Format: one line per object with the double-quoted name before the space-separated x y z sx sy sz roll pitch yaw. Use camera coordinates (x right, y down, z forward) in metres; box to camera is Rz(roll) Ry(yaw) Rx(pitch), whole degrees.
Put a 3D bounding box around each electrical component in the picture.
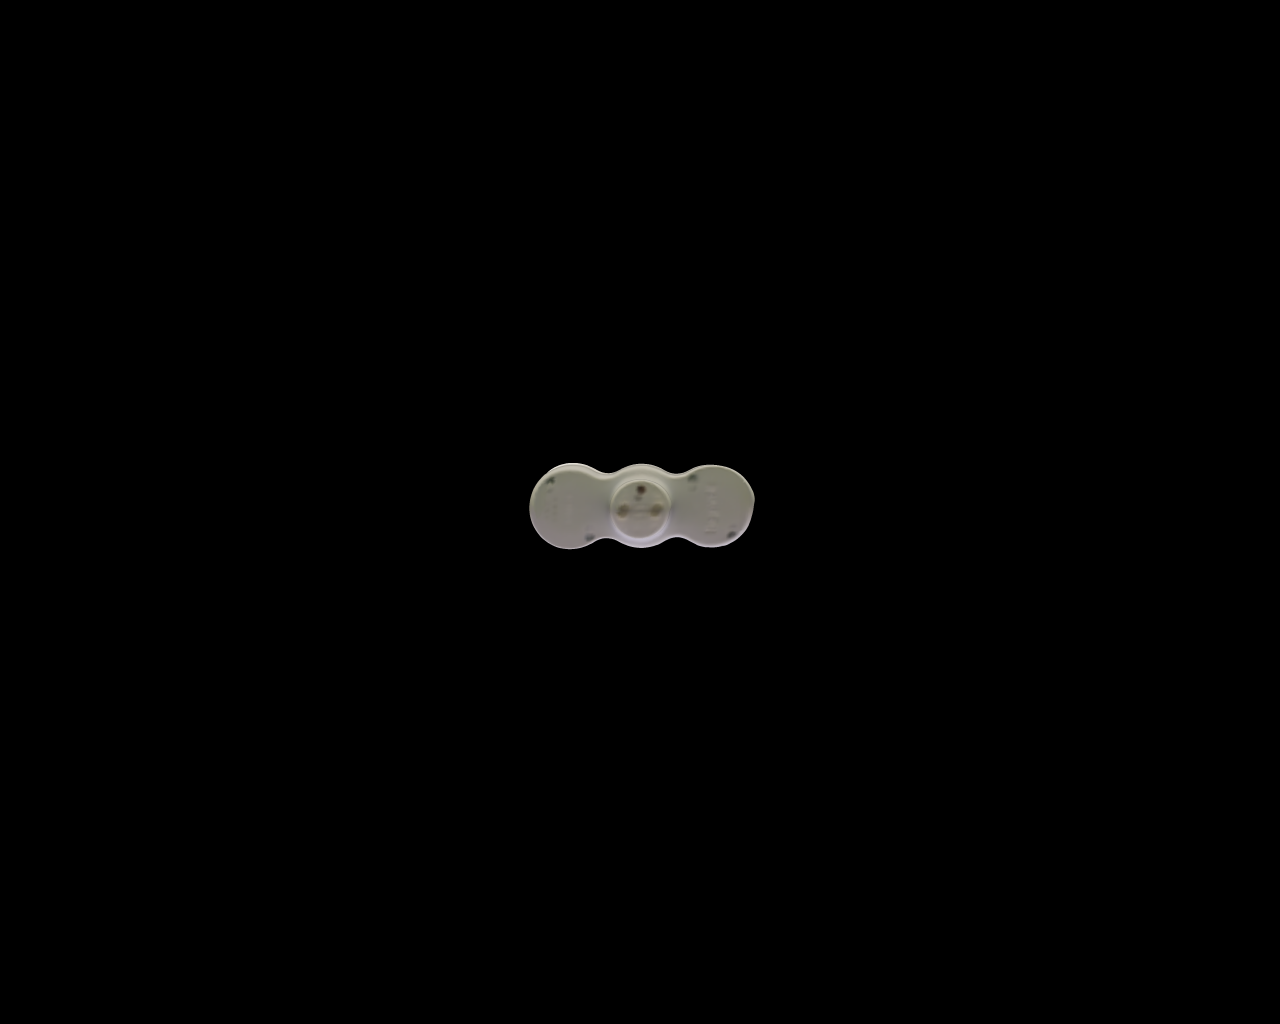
"electrical component" 0.001 -0.003 0.650 0.138 0.052 0.074 0 4 2
